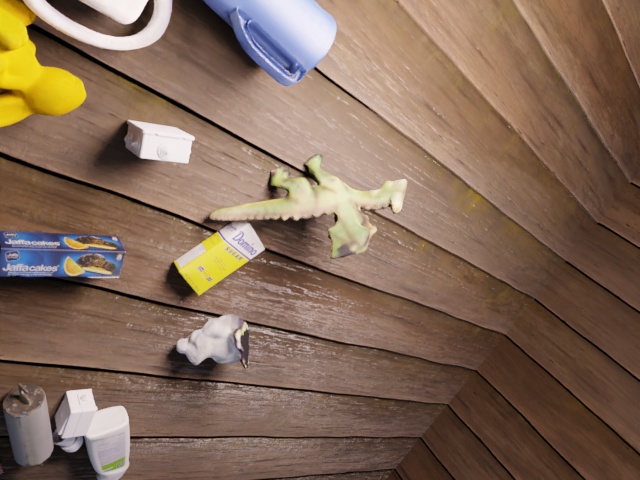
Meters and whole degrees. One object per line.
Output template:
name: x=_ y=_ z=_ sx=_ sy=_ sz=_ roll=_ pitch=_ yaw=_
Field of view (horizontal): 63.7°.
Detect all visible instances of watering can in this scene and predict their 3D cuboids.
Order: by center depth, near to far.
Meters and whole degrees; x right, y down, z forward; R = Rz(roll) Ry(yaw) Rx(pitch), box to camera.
watering can: x=-0.315 y=-0.384 z=0.653 sx=0.223 sy=0.105 sz=0.345 roll=-54 pitch=147 yaw=10

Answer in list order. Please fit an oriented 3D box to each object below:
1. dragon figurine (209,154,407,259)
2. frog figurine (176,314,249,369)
dragon figurine: x=0.003 y=-0.054 z=1.071 sx=0.414 sy=0.247 sz=0.119 roll=-25 pitch=139 yaw=-23
frog figurine: x=-0.252 y=0.240 z=1.220 sx=0.159 sy=0.126 sz=0.134 roll=-2 pitch=142 yaw=8
